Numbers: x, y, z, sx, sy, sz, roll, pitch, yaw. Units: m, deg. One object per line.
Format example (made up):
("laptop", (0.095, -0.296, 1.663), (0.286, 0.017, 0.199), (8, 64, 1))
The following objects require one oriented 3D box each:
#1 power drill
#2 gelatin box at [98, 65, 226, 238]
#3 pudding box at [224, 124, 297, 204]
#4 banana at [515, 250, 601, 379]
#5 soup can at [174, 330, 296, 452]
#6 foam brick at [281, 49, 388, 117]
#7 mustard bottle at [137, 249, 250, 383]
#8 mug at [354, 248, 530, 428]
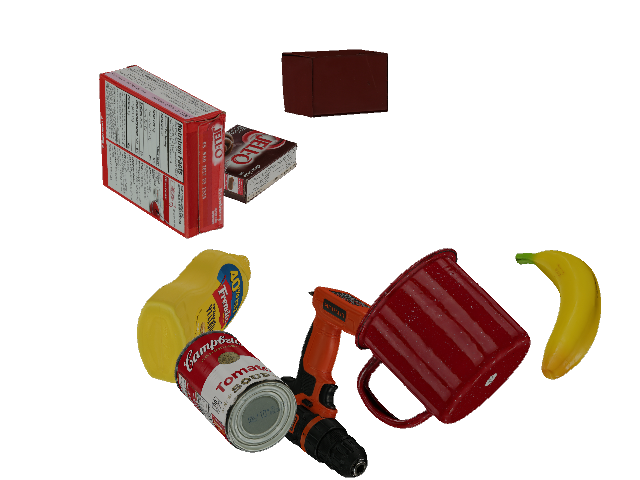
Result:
("power drill", (0.015, 0.161, 1.248), (0.057, 0.188, 0.185), (15, 10, -43))
("gelatin box", (-0.091, -0.052, 0.615), (0.030, 0.073, 0.089), (-23, 39, -38))
("pudding box", (-0.094, -0.094, 1.289), (0.090, 0.039, 0.113), (19, 39, 25))
("banana", (0.232, 0.061, 1.007), (0.070, 0.037, 0.197), (-28, 25, 17))
("soup can", (-0.074, 0.128, 0.912), (0.068, 0.068, 0.102), (0, 20, -33))
("foam brick", (0.013, -0.135, 0.912), (0.078, 0.051, 0.053), (-8, 16, -29))
("mustard bottle", (-0.124, 0.064, 1.137), (0.058, 0.096, 0.191), (10, 29, 19))
("mug", (0.075, 0.075, 0.707), (0.081, 0.117, 0.093), (46, 6, 22))
